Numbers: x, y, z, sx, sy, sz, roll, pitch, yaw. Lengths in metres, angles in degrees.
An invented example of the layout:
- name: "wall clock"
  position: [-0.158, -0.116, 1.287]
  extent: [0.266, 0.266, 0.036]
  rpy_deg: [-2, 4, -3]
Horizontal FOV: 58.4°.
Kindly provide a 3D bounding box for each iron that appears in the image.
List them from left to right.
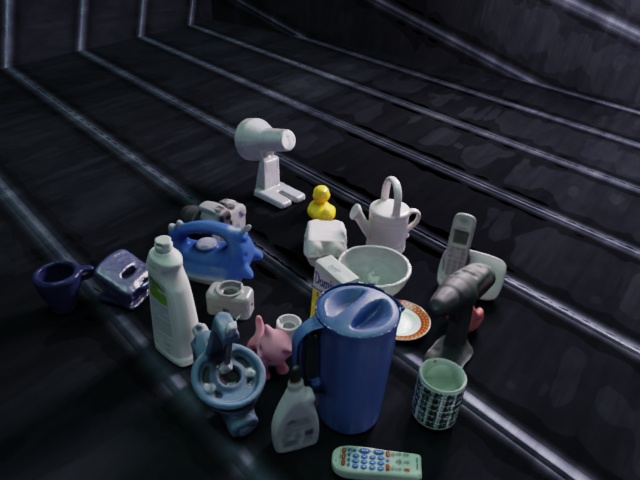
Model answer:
- name: "iron"
  position: [-0.266, 0.011, 1.304]
  extent: [0.258, 0.141, 0.118]
  rpy_deg: [8, 33, 7]

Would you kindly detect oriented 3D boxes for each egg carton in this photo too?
- name: "egg carton"
  position: [0.013, 0.005, 1.405]
  extent: [0.107, 0.069, 0.150]
  rpy_deg: [2, 32, -2]

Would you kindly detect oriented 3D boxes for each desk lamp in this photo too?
- name: "desk lamp"
  position: [-0.139, -0.228, 1.625]
  extent: [0.202, 0.214, 0.118]
  rpy_deg: [27, 40, 33]

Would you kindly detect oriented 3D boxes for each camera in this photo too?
- name: "camera"
  position: [-0.278, -0.058, 1.451]
  extent: [0.136, 0.101, 0.143]
  rpy_deg: [18, 35, 22]

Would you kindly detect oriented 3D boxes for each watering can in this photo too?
- name: "watering can"
  position: [0.163, -0.061, 1.406]
  extent: [0.173, 0.194, 0.100]
  rpy_deg: [-18, 38, -30]

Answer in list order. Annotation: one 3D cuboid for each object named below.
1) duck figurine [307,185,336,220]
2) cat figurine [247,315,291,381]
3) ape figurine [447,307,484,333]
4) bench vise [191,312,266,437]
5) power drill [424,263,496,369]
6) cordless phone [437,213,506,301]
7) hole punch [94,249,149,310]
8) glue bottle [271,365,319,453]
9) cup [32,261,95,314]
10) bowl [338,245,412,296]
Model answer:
- name: "duck figurine"
  position: [0.005, -0.105, 1.563]
  extent: [0.078, 0.086, 0.104]
  rpy_deg: [-7, 34, -15]
- name: "cat figurine"
  position: [-0.092, 0.192, 1.056]
  extent: [0.067, 0.118, 0.127]
  rpy_deg: [-13, 35, -23]
- name: "ape figurine"
  position: [0.301, 0.143, 1.191]
  extent: [0.077, 0.092, 0.076]
  rpy_deg: [21, 37, 27]
- name: "bench vise"
  position: [-0.176, 0.194, 0.950]
  extent: [0.206, 0.220, 0.122]
  rpy_deg: [27, 40, 33]
- name: "power drill"
  position: [0.255, 0.146, 1.074]
  extent: [0.075, 0.208, 0.230]
  rpy_deg: [23, 37, 28]
- name: "cordless phone"
  position: [0.345, 0.036, 1.277]
  extent: [0.147, 0.185, 0.094]
  rpy_deg: [14, 34, 17]
- name: "hole punch"
  position: [-0.413, 0.081, 1.228]
  extent: [0.101, 0.091, 0.109]
  rpy_deg: [13, 34, 15]
- name: "glue bottle"
  position: [-0.038, 0.261, 0.899]
  extent: [0.078, 0.173, 0.037]
  rpy_deg: [-8, 34, -17]
- name: "cup"
  position: [-0.523, 0.100, 1.186]
  extent: [0.118, 0.095, 0.091]
  rpy_deg: [-16, 37, -27]
- name: "bowl"
  position: [0.119, 0.084, 1.285]
  extent: [0.167, 0.075, 0.167]
  rpy_deg: [2, 32, -1]
